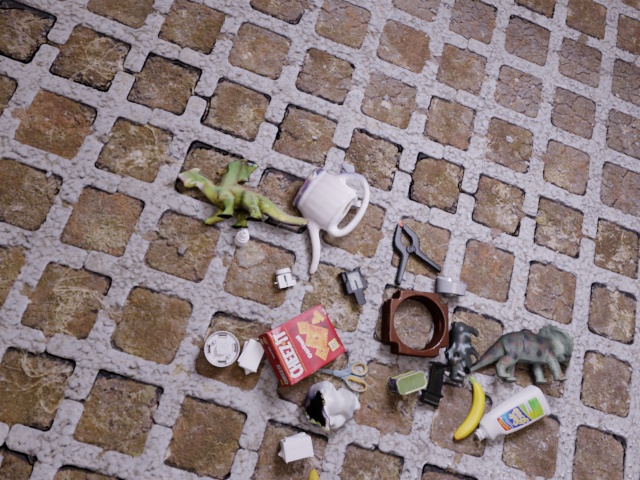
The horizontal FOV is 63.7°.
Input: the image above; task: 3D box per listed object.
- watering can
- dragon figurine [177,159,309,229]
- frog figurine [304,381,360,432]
[{"bbox_3d":[0.005,-0.083,1.642,0.226,0.103,0.347,37,92,14],"label":"watering can"},{"bbox_3d":[-0.239,-0.157,1.623,0.410,0.120,0.247,4,65,-12],"label":"dragon figurine"},{"bbox_3d":[0.035,0.480,1.513,0.160,0.121,0.139,-4,63,-51],"label":"frog figurine"}]
